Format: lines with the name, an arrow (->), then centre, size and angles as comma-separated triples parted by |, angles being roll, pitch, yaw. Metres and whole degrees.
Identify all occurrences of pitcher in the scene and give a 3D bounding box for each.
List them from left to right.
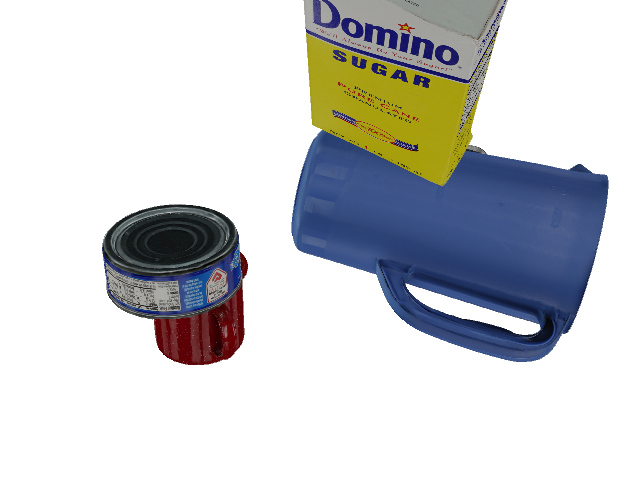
pitcher -> 0.101, -0.007, 0.871 | 0.243, 0.145, 0.149 | 14, 16, 7

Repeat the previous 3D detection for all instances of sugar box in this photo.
sugar box -> 0.040, -0.095, 0.564 | 0.093, 0.048, 0.176 | 26, -14, 10

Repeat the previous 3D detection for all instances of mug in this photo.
mug -> -0.104, 0.063, 0.954 | 0.093, 0.081, 0.117 | -18, 35, -27

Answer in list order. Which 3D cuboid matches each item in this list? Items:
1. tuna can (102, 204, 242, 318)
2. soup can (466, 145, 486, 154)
tuna can -> -0.092, 0.011, 0.665 | 0.086, 0.034, 0.086 | -1, 31, 0
soup can -> 0.163, -0.057, 1.277 | 0.068, 0.102, 0.068 | -2, 27, 1
